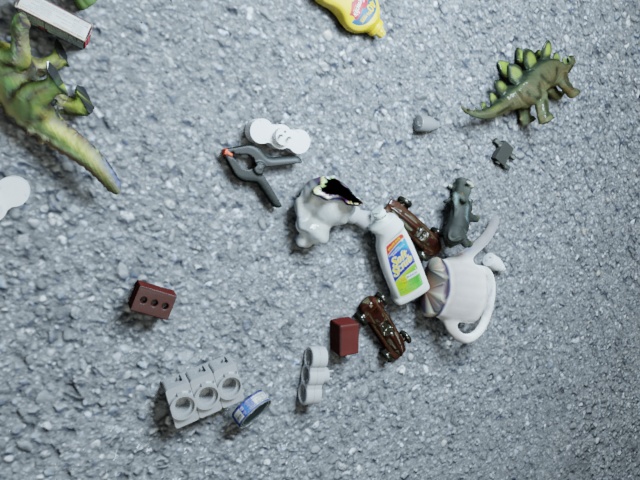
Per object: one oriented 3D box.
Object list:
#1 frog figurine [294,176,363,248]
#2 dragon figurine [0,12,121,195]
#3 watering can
[{"bbox_3d":[0.004,-0.058,1.155,0.137,0.125,0.156,1,135,-35],"label":"frog figurine"},{"bbox_3d":[-0.530,-0.224,0.864,0.243,0.123,0.405,-22,106,-4],"label":"dragon figurine"},{"bbox_3d":[0.372,0.092,1.349,0.224,0.104,0.350,12,83,-25],"label":"watering can"}]
